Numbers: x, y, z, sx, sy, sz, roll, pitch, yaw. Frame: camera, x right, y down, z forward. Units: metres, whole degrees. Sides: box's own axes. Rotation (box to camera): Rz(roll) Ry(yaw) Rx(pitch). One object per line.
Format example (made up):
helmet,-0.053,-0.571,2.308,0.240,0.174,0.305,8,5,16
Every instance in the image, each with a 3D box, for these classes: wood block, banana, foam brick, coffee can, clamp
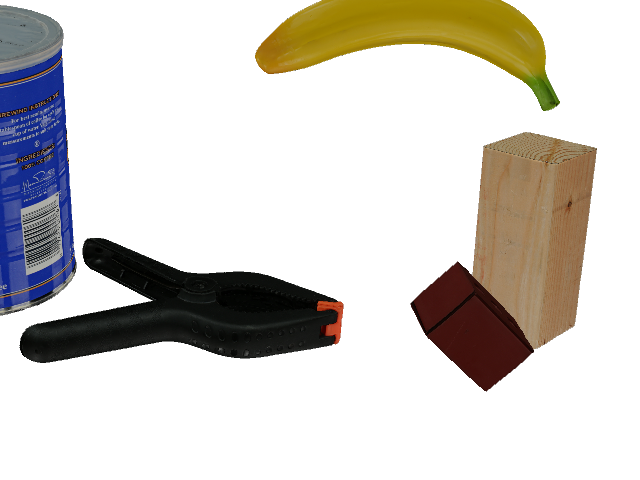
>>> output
wood block,0.227,-0.002,1.150,0.090,0.206,0.090,19,27,38
banana,0.059,-0.128,0.664,0.197,0.069,0.037,5,-18,-10
foam brick,0.117,0.067,0.825,0.078,0.051,0.053,43,12,-25
coffee can,-0.186,-0.044,0.571,0.103,0.140,0.103,3,28,-2
clamp,-0.090,0.042,0.751,0.210,0.036,0.164,3,24,-5
